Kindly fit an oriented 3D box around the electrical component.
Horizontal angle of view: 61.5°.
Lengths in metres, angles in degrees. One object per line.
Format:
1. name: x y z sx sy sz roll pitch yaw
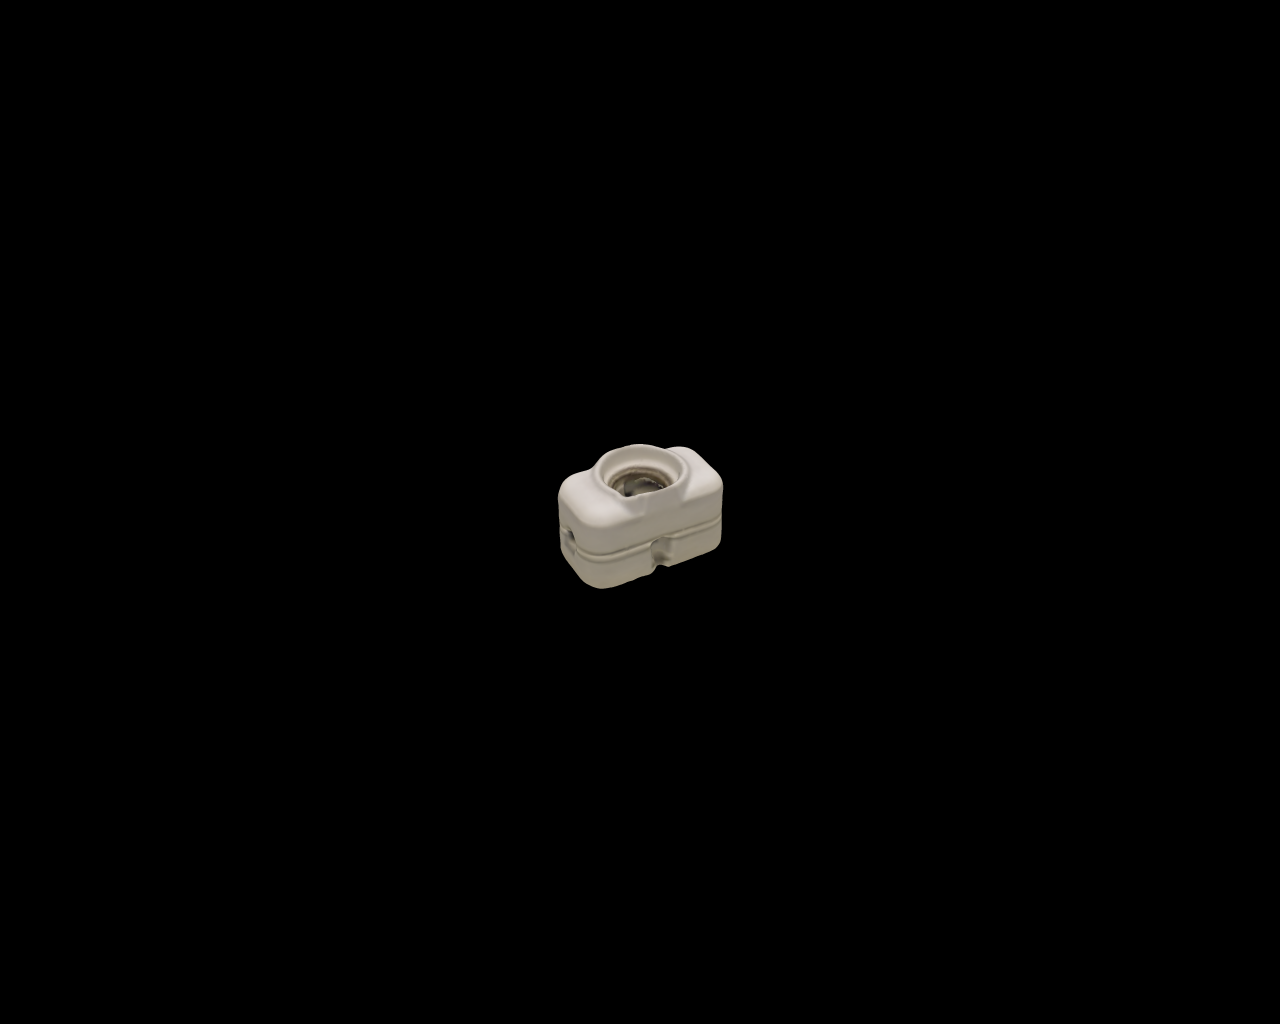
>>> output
1. electrical component: 0.001 -0.003 0.650 0.095 0.059 0.054 -17 40 -22
